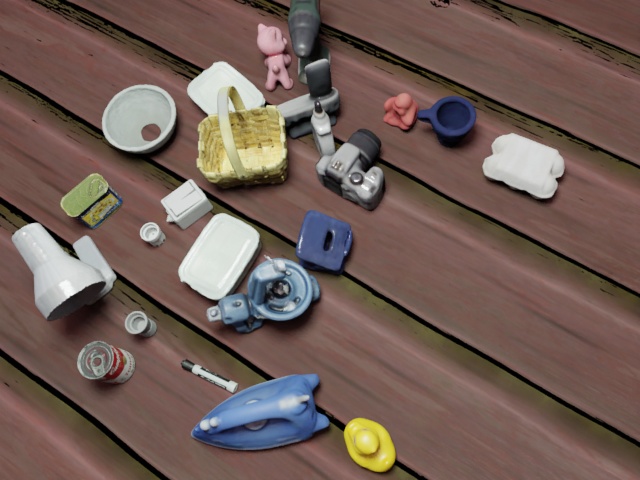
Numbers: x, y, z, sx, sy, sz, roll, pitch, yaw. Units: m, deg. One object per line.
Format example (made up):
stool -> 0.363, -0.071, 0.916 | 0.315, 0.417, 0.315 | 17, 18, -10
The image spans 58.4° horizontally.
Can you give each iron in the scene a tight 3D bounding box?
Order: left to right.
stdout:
iron -> -0.121, 0.310, 1.005 | 0.258, 0.141, 0.118 | -15, 69, 0

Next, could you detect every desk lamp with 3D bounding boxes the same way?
desk lamp -> -0.485, 0.062, 1.094 | 0.118, 0.214, 0.203 | -38, 71, -8

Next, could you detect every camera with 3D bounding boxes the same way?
camera -> 0.080, -0.157, 1.173 | 0.143, 0.101, 0.137 | 32, 76, 16

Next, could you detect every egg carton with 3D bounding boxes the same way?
egg carton -> 0.409, -0.148, 1.152 | 0.150, 0.069, 0.107 | 24, 75, 14

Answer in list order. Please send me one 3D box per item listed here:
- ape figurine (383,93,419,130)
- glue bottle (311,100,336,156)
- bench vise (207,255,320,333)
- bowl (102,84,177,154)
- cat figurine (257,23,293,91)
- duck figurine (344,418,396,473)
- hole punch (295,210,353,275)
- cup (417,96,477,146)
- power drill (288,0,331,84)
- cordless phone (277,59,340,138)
ape figurine -> 0.174, -0.279, 1.212 | 0.076, 0.092, 0.077 | -20, 69, -1
glue bottle -> 0.004, -0.231, 1.170 | 0.037, 0.173, 0.078 | -20, 69, -1
bench vise -> -0.104, 0.106, 1.034 | 0.207, 0.220, 0.121 | -37, 70, -7
bowl -> -0.390, -0.256, 1.273 | 0.167, 0.075, 0.167 | -2, 70, 5
cat figurine -> -0.103, -0.417, 1.277 | 0.067, 0.118, 0.128 | -9, 69, 3
duck figurine -> 0.086, 0.356, 0.996 | 0.077, 0.086, 0.104 | -43, 72, -10
hole punch -> 0.010, 0.004, 1.128 | 0.101, 0.091, 0.109 | 12, 72, 10
cup -> 0.258, -0.237, 1.186 | 0.117, 0.095, 0.092 | 6, 71, 8
power drill -> -0.023, -0.433, 1.226 | 0.075, 0.208, 0.229 | -3, 70, 5
cordless phone -> -0.034, -0.307, 1.194 | 0.147, 0.185, 0.094 | -23, 69, -2
